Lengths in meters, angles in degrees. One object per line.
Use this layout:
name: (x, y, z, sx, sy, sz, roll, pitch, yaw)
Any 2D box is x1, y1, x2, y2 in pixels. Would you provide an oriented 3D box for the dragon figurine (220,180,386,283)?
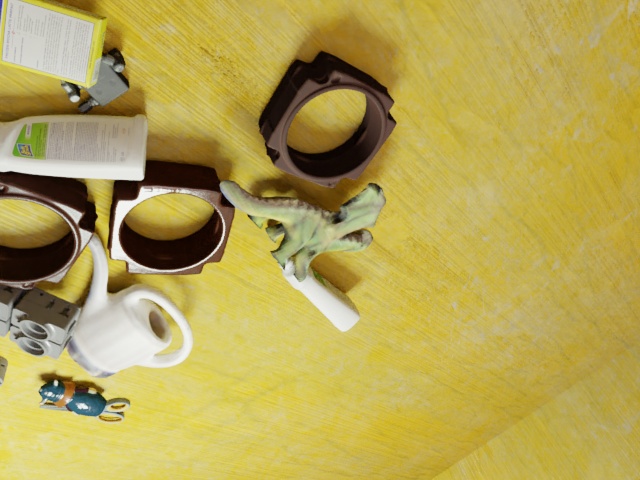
dragon figurine: (0.003, -0.048, 0.959, 0.242, 0.124, 0.403, -27, -28, 4)

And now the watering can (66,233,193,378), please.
watering can: (-0.403, 0.146, 1.003, 0.224, 0.341, 0.106, -28, 31, 7)
